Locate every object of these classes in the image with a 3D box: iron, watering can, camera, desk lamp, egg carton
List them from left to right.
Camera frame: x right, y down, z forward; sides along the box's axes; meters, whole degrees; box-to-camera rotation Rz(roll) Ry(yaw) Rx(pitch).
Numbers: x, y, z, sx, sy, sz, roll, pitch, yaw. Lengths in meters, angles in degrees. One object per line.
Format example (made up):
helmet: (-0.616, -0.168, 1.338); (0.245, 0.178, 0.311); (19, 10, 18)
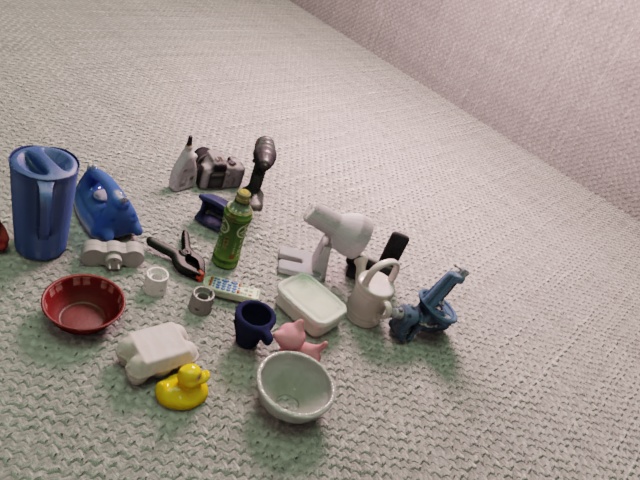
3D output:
iron: (-0.539, -0.111, 1.417); (0.119, 0.141, 0.257); (-18, 51, -43)
egg carton: (-0.325, 0.225, 1.147); (0.151, 0.069, 0.107); (-13, 48, -40)
camera: (-0.316, -0.231, 1.736); (0.144, 0.101, 0.136); (-8, 45, -36)
desk lamp: (0.014, 0.005, 1.503); (0.203, 0.213, 0.118); (13, 36, -12)
watering can: (0.132, 0.116, 1.437); (0.172, 0.194, 0.101); (40, 38, 24)

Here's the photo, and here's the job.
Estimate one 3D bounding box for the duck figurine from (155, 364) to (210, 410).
duck figurine: (-0.261, 0.274, 1.103); (0.105, 0.086, 0.077); (2, 39, -27)

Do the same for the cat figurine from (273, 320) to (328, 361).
cat figurine: (-0.046, 0.227, 1.257); (0.128, 0.118, 0.067); (17, 35, -7)

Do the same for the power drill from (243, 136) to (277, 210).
power drill: (-0.176, -0.197, 1.674); (0.076, 0.208, 0.229); (13, 36, -13)

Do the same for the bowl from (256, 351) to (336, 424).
bowl: (-0.058, 0.314, 1.173); (0.167, 0.075, 0.167); (15, 35, -11)

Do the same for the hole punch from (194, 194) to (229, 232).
hole punch: (-0.279, -0.090, 1.576); (0.108, 0.091, 0.101); (27, 35, 7)

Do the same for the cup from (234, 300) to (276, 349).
cup: (-0.143, 0.203, 1.256); (0.092, 0.095, 0.117); (-10, 46, -38)

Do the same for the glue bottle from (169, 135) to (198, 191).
glue bottle: (-0.380, -0.221, 1.623); (0.037, 0.173, 0.078); (39, 38, 23)

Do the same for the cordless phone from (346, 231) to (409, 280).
cordless phone: (0.157, 0.034, 1.569); (0.147, 0.185, 0.094); (21, 35, -2)

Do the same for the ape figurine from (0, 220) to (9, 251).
ape figurine: (-0.712, -0.017, 1.239); (0.078, 0.092, 0.076); (19, 35, -5)

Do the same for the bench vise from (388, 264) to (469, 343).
bench vise: (0.282, 0.165, 1.432); (0.208, 0.220, 0.121); (-19, 52, -44)
